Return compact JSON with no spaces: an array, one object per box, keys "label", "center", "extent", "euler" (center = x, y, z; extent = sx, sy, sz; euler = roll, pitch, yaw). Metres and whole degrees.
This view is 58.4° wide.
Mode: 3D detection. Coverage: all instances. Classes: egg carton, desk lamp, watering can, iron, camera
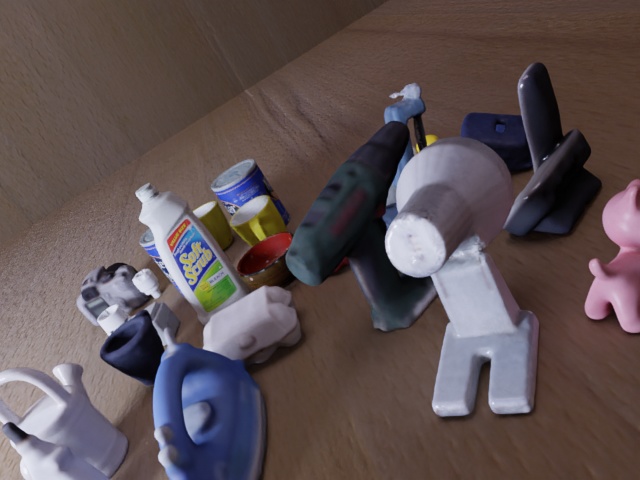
[{"label":"egg carton","center":[-0.099,0.131,0.818],"extent":[0.150,0.069,0.107],"euler":[-30,25,4]},{"label":"desk lamp","center":[0.140,0.026,0.567],"extent":[0.117,0.214,0.203],"euler":[-16,30,31]},{"label":"watering can","center":[-0.358,0.240,0.767],"extent":[0.101,0.194,0.172],"euler":[-36,25,-8]},{"label":"iron","center":[-0.141,0.209,0.640],"extent":[0.118,0.142,0.258],"euler":[-30,25,4]},{"label":"camera","center":[-0.443,0.093,1.240],"extent":[0.143,0.101,0.137],"euler":[-25,26,15]}]

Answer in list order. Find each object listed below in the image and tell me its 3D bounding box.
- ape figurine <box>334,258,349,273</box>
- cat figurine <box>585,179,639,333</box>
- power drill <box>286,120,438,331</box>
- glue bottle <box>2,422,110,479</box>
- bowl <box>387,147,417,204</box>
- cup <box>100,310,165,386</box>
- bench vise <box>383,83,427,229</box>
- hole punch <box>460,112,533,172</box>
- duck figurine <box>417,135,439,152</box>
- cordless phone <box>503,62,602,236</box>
[{"label":"ape figurine","center":[0.008,0.003,0.902],"extent":[0.076,0.092,0.077],"euler":[-28,26,9]},{"label":"cat figurine","center":[0.296,0.003,0.546],"extent":[0.128,0.118,0.067],"euler":[-42,27,-20]},{"label":"power drill","center":[0.070,-0.003,0.706],"extent":[0.230,0.209,0.075],"euler":[-45,28,-25]},{"label":"glue bottle","center":[-0.309,0.273,0.677],"extent":[0.078,0.173,0.037],"euler":[-22,27,21]},{"label":"bowl","center":[0.104,-0.090,0.985],"extent":[0.167,0.075,0.167],"euler":[-25,26,14]},{"label":"cup","center":[-0.280,0.176,0.913],"extent":[0.091,0.095,0.118],"euler":[-23,27,19]},{"label":"bench vise","center":[0.129,-0.082,0.768],"extent":[0.208,0.220,0.121],"euler":[-46,28,-27]},{"label":"hole punch","center":[0.279,-0.159,0.892],"extent":[0.100,0.091,0.109],"euler":[-16,29,30]},{"label":"duck figurine","center":[0.189,-0.136,0.957],"extent":[0.077,0.086,0.104],"euler":[-39,26,-15]},{"label":"cordless phone","center":[0.264,-0.110,0.708],"extent":[0.093,0.185,0.148],"euler":[-1,39,48]}]
